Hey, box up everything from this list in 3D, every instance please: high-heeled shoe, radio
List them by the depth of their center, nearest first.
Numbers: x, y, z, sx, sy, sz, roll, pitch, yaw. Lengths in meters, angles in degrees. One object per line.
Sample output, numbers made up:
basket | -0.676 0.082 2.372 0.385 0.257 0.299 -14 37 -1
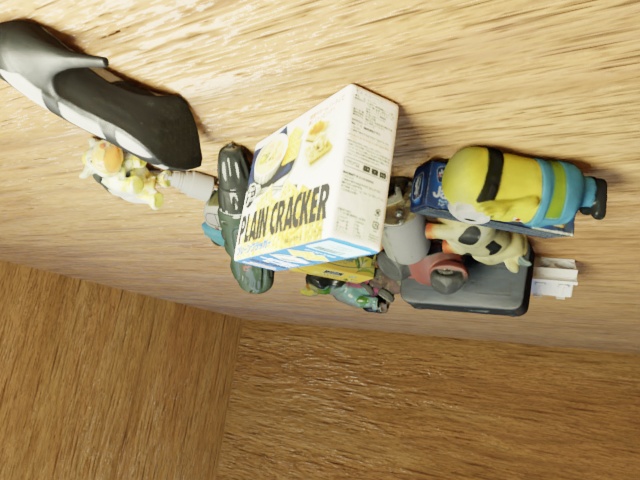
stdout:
high-heeled shoe | -0.234 -0.137 0.574 0.145 0.086 0.248 7 162 16
radio | 0.265 0.065 0.980 0.230 0.131 0.073 0 162 30

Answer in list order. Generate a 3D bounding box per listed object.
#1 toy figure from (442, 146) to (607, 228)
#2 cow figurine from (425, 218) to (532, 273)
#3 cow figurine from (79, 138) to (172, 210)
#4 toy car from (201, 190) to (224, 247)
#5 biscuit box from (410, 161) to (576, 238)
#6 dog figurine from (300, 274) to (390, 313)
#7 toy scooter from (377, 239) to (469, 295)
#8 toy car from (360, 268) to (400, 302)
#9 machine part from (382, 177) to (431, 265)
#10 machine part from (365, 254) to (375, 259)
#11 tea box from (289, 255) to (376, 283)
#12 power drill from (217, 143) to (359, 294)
toy figure | 0.229 -0.059 0.611 0.180 0.089 0.082 0 166 -2
cow figurine | 0.246 -0.010 0.803 0.127 0.085 0.194 7 167 32
cow figurine | -0.295 -0.102 0.778 0.098 0.068 0.167 11 166 15
toy car | -0.131 -0.044 0.867 0.162 0.109 0.102 12 150 33
biscuit box | 0.219 -0.049 0.682 0.203 0.059 0.063 10 176 -9
dog figurine | 0.063 0.117 1.379 0.219 0.108 0.191 8 170 22
toy scooter | 0.198 0.025 0.936 0.184 0.135 0.075 18 139 48
toy car | 0.141 0.081 1.160 0.053 0.089 0.202 39 174 -10
machine part | 0.121 -0.023 0.795 0.079 0.079 0.243 4 160 18
machine part | 0.038 -0.015 0.917 0.139 0.039 0.084 30 176 36
tea box | 0.026 0.043 1.169 0.170 0.068 0.098 13 166 -14
power drill | -0.040 -0.030 0.768 0.207 0.231 0.086 -6 -148 -18
